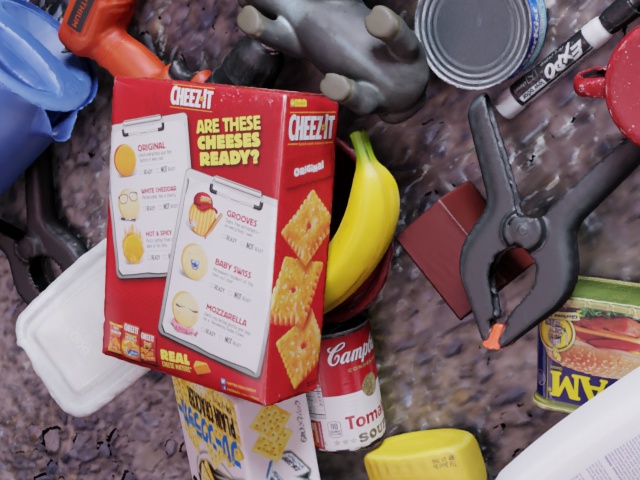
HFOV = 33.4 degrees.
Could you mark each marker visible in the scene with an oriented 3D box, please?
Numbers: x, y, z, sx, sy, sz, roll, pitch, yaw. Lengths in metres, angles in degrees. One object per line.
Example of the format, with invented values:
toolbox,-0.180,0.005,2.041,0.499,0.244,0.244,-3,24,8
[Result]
marker,0.164,-0.122,0.704,0.121,0.020,0.020,-40,82,37

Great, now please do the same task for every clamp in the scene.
clamp,0.148,-0.009,0.703,0.120,0.039,0.171,7,93,29
clamp,-0.287,0.004,1.046,0.165,0.036,0.210,-24,94,29

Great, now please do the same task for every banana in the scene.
banana,0.006,0.012,0.782,0.070,0.037,0.198,55,128,27

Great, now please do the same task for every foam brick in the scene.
foam brick,0.104,0.007,0.770,0.078,0.052,0.051,53,127,9

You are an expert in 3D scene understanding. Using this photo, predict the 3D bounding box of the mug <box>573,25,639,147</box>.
mug,0.210,-0.098,0.642,0.117,0.081,0.093,6,109,33

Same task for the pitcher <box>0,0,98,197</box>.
pitcher,-0.321,-0.102,0.952,0.145,0.149,0.243,34,122,-23

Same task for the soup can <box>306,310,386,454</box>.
soup can,0.014,0.112,0.860,0.069,0.068,0.102,1,107,34

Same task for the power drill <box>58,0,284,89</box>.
power drill,-0.123,-0.147,0.862,0.188,0.057,0.185,50,133,11

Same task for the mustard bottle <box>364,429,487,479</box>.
mustard bottle,0.107,0.248,0.849,0.096,0.058,0.191,-15,97,38

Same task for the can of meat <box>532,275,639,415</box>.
can of meat,0.198,0.074,0.727,0.102,0.057,0.084,7,108,33

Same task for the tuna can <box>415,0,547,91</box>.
tuna can,0.109,-0.147,0.724,0.086,0.033,0.086,12,113,31

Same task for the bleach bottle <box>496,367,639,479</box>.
bleach bottle,0.162,0.158,0.676,0.251,0.068,0.102,-34,97,14

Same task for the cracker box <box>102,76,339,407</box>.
cracker box,-0.075,-0.005,0.774,0.164,0.071,0.214,11,102,35

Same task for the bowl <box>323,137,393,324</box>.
bowl,-0.001,-0.018,0.832,0.162,0.055,0.162,12,113,31
